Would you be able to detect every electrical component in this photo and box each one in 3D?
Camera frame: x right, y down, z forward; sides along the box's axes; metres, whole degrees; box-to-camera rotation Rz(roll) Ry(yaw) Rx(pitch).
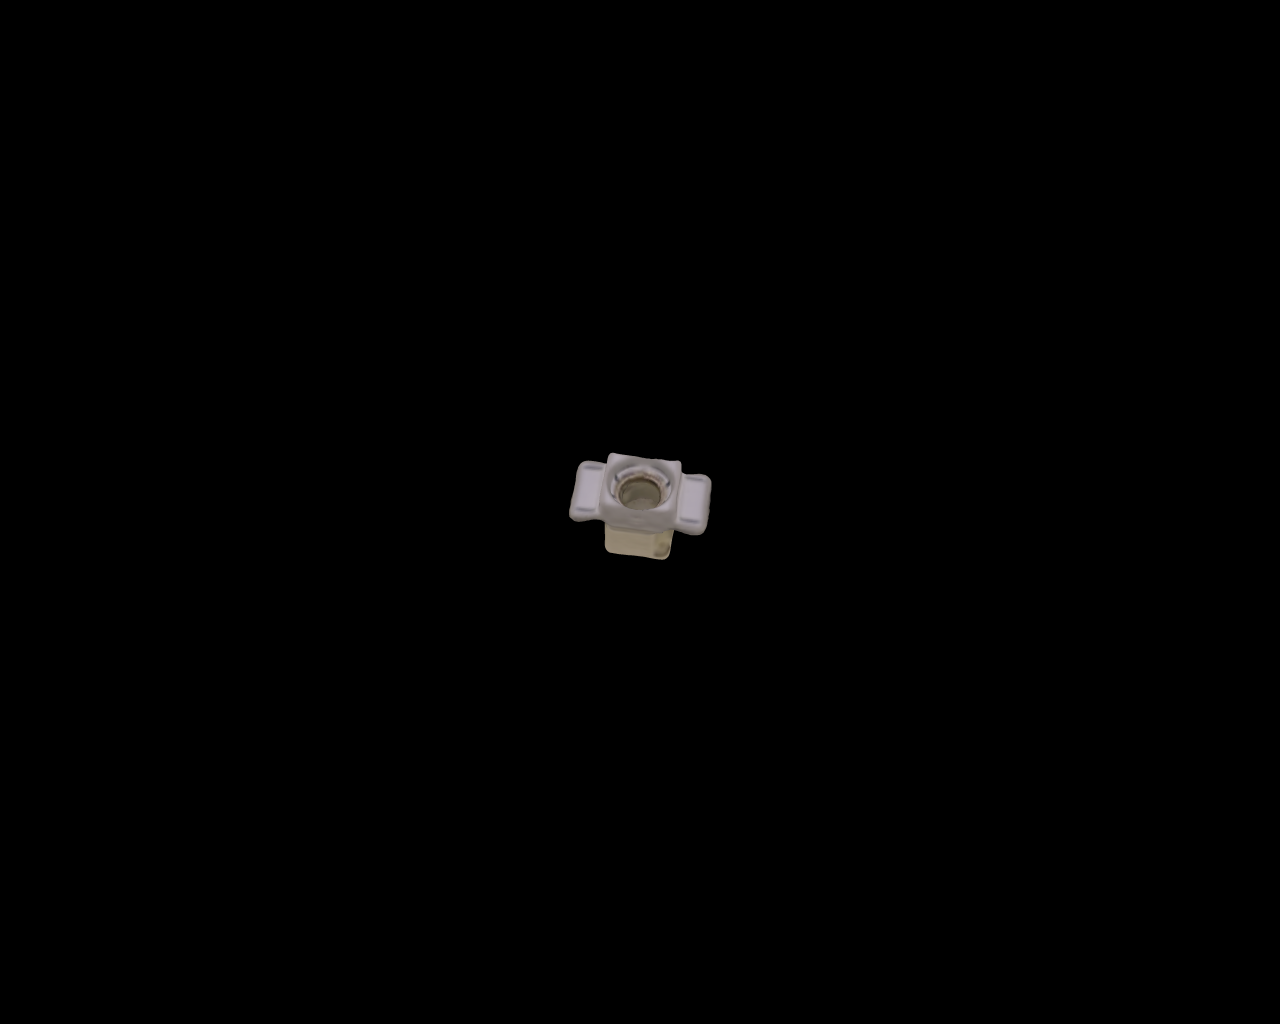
[{"bbox_3d":[0.001,-0.003,0.650,0.081,0.042,0.063,8,-33,5],"label":"electrical component"}]
